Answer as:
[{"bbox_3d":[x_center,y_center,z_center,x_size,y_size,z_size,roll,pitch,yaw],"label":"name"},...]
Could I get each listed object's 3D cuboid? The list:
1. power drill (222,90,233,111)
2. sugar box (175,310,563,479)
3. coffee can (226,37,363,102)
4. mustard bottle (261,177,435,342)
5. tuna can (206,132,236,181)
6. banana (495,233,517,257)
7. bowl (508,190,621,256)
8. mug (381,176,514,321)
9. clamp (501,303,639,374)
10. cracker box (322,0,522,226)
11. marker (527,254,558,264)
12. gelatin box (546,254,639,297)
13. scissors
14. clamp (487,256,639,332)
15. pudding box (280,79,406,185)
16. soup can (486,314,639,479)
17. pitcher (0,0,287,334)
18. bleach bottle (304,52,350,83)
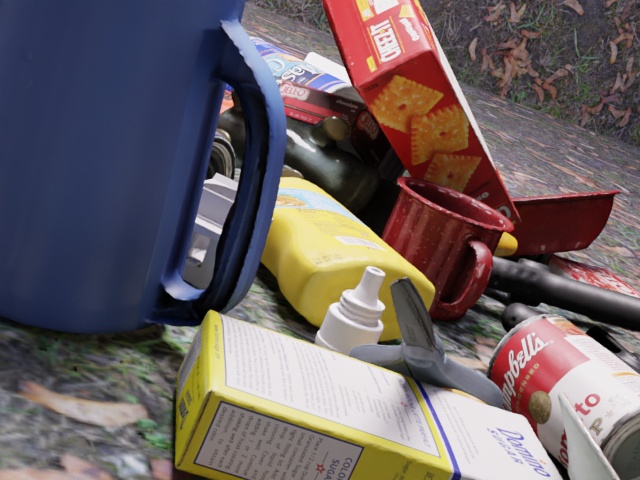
[{"bbox_3d":[-0.157,-0.119,0.946,0.185,0.057,0.187,33,21,24],"label":"power drill"},{"bbox_3d":[0.023,0.092,0.490,0.176,0.048,0.093,23,15,-13],"label":"sugar box"},{"bbox_3d":[-0.034,-0.134,1.082,0.140,0.103,0.102,32,18,33],"label":"coffee can"},{"bbox_3d":[-0.005,0.001,0.737,0.096,0.058,0.192,9,20,-28],"label":"mustard bottle"},{"bbox_3d":[-0.094,-0.037,0.693,0.034,0.086,0.086,31,17,26],"label":"tuna can"},{"bbox_3d":[0.084,-0.029,0.982,0.198,0.037,0.069,32,48,26],"label":"banana"},{"bbox_3d":[0.212,-0.016,1.041,0.162,0.055,0.162,-5,1,0],"label":"bowl"},{"bbox_3d":[0.090,0.013,0.789,0.093,0.081,0.117,14,17,-29],"label":"mug"},{"bbox_3d":[0.208,0.094,0.758,0.120,0.039,0.172,12,14,-31],"label":"clamp"},{"bbox_3d":[0.082,-0.117,0.894,0.213,0.072,0.164,54,15,-44],"label":"cracker box"},{"bbox_3d":[0.220,0.010,1.102,0.020,0.020,0.121,7,21,-45],"label":"marker"},{"bbox_3d":[0.263,0.048,1.010,0.073,0.030,0.089,14,17,-28],"label":"gelatin box"},{"bbox_3d":[0.035,0.053,0.529,0.096,0.016,0.201,7,-22,30],"label":"scissors"},{"bbox_3d":[0.177,0.037,0.867,0.210,0.036,0.164,17,-1,-4],"label":"clamp"},{"bbox_3d":[0.017,-0.089,0.936,0.090,0.039,0.113,23,-15,32],"label":"pudding box"},{"bbox_3d":[0.152,0.096,0.615,0.068,0.068,0.102,12,18,-32],"label":"soup can"},{"bbox_3d":[-0.097,-0.080,0.531,0.149,0.243,0.145,9,23,-25],"label":"pitcher"},{"bbox_3d":[0.076,-0.111,1.204,0.250,0.103,0.068,28,24,-4],"label":"bleach bottle"}]
